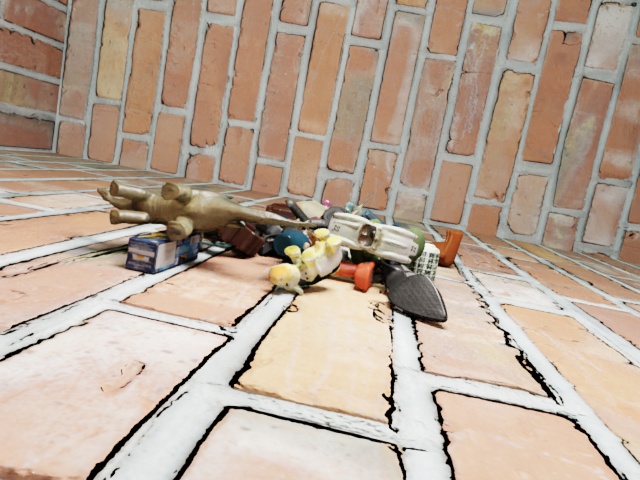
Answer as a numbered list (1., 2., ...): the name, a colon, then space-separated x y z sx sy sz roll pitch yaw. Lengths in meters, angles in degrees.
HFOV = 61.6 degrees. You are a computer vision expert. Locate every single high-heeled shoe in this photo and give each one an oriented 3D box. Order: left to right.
1. high-heeled shoe: 0.195 0.116 1.081 0.145 0.086 0.249 43 4 -40

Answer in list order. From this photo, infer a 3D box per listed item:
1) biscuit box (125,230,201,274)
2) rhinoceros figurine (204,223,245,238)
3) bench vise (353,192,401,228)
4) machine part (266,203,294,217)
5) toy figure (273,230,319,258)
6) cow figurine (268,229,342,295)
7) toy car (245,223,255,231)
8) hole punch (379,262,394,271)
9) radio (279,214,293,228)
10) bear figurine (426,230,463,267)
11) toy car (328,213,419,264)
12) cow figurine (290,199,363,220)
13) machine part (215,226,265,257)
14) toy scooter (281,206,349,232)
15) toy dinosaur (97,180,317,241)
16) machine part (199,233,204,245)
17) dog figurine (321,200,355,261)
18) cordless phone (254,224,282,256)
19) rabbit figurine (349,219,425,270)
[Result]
1. biscuit box: -0.303 0.017 1.060 0.063 0.059 0.202 11 8 8
2. rhinoceros figurine: -0.275 -0.034 1.440 0.112 0.073 0.191 17 0 -41
3. bench vise: 0.192 -0.011 1.512 0.240 0.129 0.224 43 -5 -10
4. machine part: -0.082 -0.070 1.845 0.201 0.087 0.201 12 10 9
5. toy figure: -0.040 0.005 1.118 0.064 0.058 0.154 48 23 18
6. cow figurine: -0.028 0.056 1.040 0.167 0.098 0.068 -32 41 -31
7. toy car: -0.194 -0.034 1.506 0.202 0.053 0.089 35 19 26
8. hole punch: 0.175 0.028 1.367 0.142 0.092 0.115 42 19 16
9. radio: -0.154 -0.042 1.621 0.230 0.073 0.131 13 9 28
10. bear figurine: 0.331 0.010 1.683 0.196 0.132 0.120 18 2 9
11. toy car: 0.115 -0.004 1.173 0.202 0.073 0.056 16 -6 6
12. cow figurine: 0.026 -0.046 1.398 0.195 0.085 0.127 26 35 25
13. machine part: -0.215 -0.028 1.275 0.179 0.056 0.179 36 -3 2
14. toy scooter: -0.003 -0.004 1.300 0.184 0.135 0.075 -20 52 -6
15. toy dinosaur: -0.247 -0.060 1.071 0.472 0.105 0.198 12 8 21
16. machine part: -0.320 -0.026 1.283 0.079 0.079 0.243 8 9 -16
17. dog figurine: 0.043 -0.006 1.550 0.108 0.191 0.219 12 42 -12
18. cordless phone: -0.074 0.004 1.386 0.184 0.088 0.147 15 5 -26
19. rabbit figurine: 0.160 0.028 1.243 0.170 0.159 0.121 -7 2 26
